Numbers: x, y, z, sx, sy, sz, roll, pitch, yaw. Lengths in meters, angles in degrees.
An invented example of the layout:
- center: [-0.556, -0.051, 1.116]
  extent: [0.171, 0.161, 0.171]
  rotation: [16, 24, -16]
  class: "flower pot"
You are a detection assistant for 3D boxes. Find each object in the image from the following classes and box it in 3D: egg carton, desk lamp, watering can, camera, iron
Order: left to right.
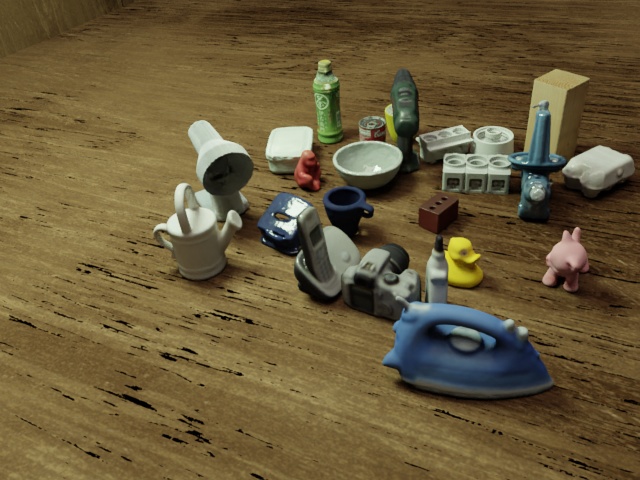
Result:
- center: [-0.244, -0.025, 1.139]
  extent: [0.173, 0.194, 0.100]
  rotation: [-16, 38, -12]
  class: "watering can"
- center: [-0.230, -0.149, 1.285]
  extent: [0.118, 0.214, 0.202]
  rotation: [-23, 40, -21]
  class: "desk lamp"
- center: [0.126, 0.063, 1.048]
  extent: [0.142, 0.101, 0.137]
  rotation: [16, 42, 26]
  class: "camera"
- center: [0.230, 0.155, 0.877]
  extent: [0.257, 0.142, 0.119]
  rotation: [6, 39, 16]
  class: "iron"
- center: [0.629, -0.155, 1.294]
  extent: [0.150, 0.069, 0.107]
  rotation: [-25, 41, -23]
  class: "egg carton"

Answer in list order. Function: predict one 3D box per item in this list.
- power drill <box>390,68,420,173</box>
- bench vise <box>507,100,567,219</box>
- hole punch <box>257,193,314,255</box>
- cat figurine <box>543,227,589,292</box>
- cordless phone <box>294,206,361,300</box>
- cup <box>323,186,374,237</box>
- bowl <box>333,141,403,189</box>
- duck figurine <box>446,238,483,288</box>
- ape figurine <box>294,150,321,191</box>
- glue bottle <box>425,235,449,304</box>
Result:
- center: [0.207, -0.285, 1.410]
  extent: [0.075, 0.209, 0.229]
  rotation: [-2, 37, 5]
  class: "power drill"
- center: [0.471, -0.167, 1.206]
  extent: [0.121, 0.220, 0.207]
  rotation: [-6, 37, 1]
  class: "bench vise"
- center: [-0.071, -0.036, 1.215]
  extent: [0.108, 0.091, 0.101]
  rotation: [22, 45, 32]
  class: "hole punch"
- center: [0.450, 0.028, 1.035]
  extent: [0.067, 0.118, 0.128]
  rotation: [17, 43, 28]
  class: "cat figurine"
- center: [0.010, 0.004, 1.072]
  extent: [0.094, 0.185, 0.148]
  rotation: [14, 41, 24]
  class: "cordless phone"
- center: [0.066, -0.050, 1.212]
  extent: [0.117, 0.095, 0.092]
  rotation: [21, 44, 31]
  class: "cup"
- center: [0.116, -0.170, 1.381]
  extent: [0.167, 0.075, 0.167]
  rotation: [-4, 37, 3]
  class: "bowl"
- center: [0.259, 0.032, 1.082]
  extent: [0.104, 0.086, 0.078]
  rotation: [27, 48, 36]
  class: "duck figurine"
- center: [-0.028, -0.175, 1.394]
  extent: [0.075, 0.092, 0.078]
  rotation: [23, 46, 33]
  class: "ape figurine"
- center: [0.200, 0.064, 0.976]
  extent: [0.037, 0.173, 0.078]
  rotation: [-2, 37, 6]
  class: "glue bottle"
